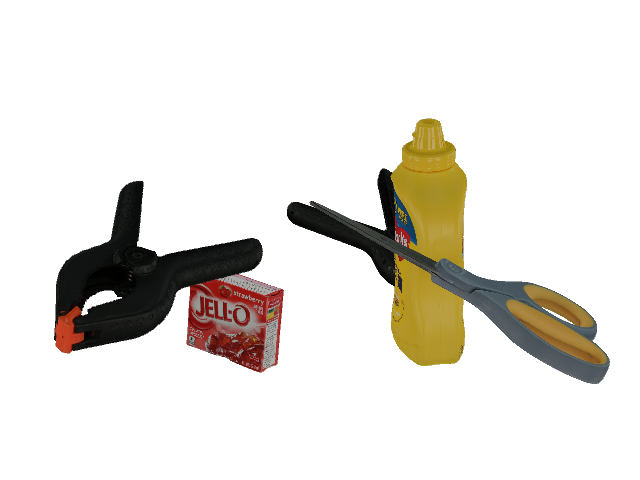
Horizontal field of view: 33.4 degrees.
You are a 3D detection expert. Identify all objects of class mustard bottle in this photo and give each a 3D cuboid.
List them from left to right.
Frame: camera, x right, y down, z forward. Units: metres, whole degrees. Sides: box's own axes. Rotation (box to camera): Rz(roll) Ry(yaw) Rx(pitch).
[{"bbox_3d":[0.085,-0.003,0.845,0.058,0.192,0.096,-4,26,-4],"label":"mustard bottle"}]

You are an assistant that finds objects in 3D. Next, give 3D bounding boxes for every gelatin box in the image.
[{"bbox_3d":[-0.078,0.069,0.954,0.089,0.073,0.030,17,21,31],"label":"gelatin box"}]

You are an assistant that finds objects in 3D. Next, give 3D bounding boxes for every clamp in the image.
[{"bbox_3d":[-0.134,0.015,0.750,0.120,0.039,0.171,27,37,25],"label":"clamp"},{"bbox_3d":[0.073,0.002,1.191,0.164,0.036,0.210,-17,51,-34],"label":"clamp"}]

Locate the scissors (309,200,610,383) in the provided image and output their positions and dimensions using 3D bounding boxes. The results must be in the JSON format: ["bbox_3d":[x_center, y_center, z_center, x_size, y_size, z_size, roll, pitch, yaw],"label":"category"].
[{"bbox_3d":[0.094,0.022,0.666,0.202,0.016,0.096,34,24,19],"label":"scissors"}]
